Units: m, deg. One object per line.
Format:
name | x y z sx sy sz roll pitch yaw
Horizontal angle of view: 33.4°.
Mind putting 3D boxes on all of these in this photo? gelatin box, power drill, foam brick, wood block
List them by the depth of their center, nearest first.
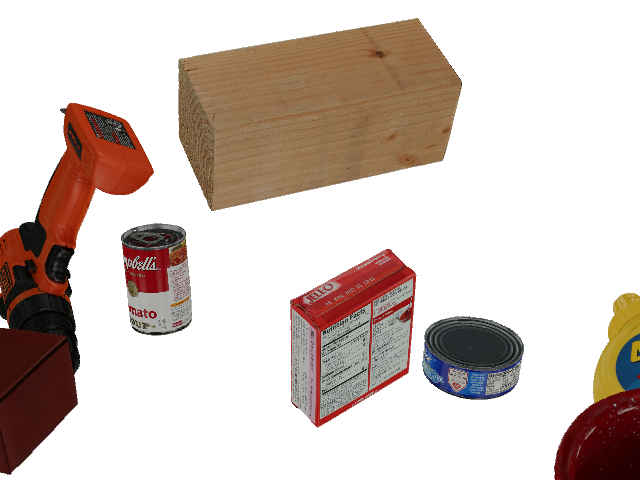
gelatin box | 0.018 0.057 0.626 0.073 0.089 0.030 -27 48 -28
foam brick | -0.196 0.097 0.664 0.053 0.051 0.078 7 29 21
power drill | -0.202 -0.001 0.855 0.057 0.188 0.185 16 25 -37
wood block | -0.003 -0.104 0.862 0.205 0.091 0.090 -13 -38 -18

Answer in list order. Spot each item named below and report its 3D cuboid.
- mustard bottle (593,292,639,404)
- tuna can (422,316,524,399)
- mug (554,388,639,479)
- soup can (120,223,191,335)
mustard bottle | 0.205 0.093 0.588 0.096 0.058 0.191 -8 35 -5
tuna can | 0.132 0.102 0.927 0.086 0.034 0.086 3 26 -1
mug | 0.135 0.112 0.366 0.117 0.081 0.093 5 37 8
soup can | -0.173 0.041 1.134 0.068 0.102 0.068 -1 22 0
